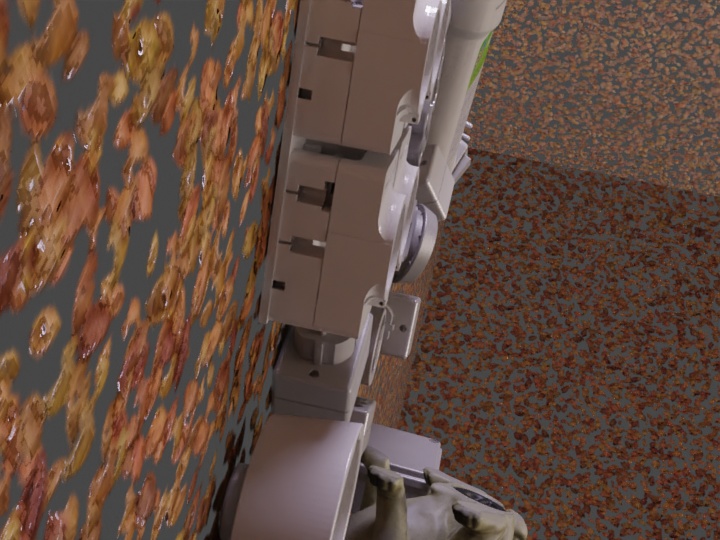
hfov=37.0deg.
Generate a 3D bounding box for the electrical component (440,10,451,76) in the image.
[{"bbox_3d":[0.029,-0.153,0.697,0.073,0.052,0.138,-72,172,-49],"label":"electrical component"}]

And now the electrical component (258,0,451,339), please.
[{"bbox_3d":[0.001,-0.071,0.551,0.105,0.060,0.186,-65,165,-68],"label":"electrical component"}]

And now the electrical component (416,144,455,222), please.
[{"bbox_3d":[0.024,-0.074,0.800,0.076,0.066,0.047,61,31,-35],"label":"electrical component"}]

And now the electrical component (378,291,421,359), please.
[{"bbox_3d":[0.009,0.040,0.831,0.077,0.066,0.047,-19,121,-83],"label":"electrical component"}]

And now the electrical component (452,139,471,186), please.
[{"bbox_3d":[0.054,-0.079,0.967,0.096,0.061,0.061,-58,173,-2],"label":"electrical component"}]

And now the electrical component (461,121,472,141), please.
[{"bbox_3d":[0.071,-0.147,1.014,0.043,0.079,0.077,-50,162,-26],"label":"electrical component"}]

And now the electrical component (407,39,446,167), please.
[{"bbox_3d":[0.015,-0.104,0.642,0.058,0.057,0.078,75,27,-77],"label":"electrical component"}]

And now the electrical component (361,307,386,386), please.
[{"bbox_3d":[-0.010,0.050,0.758,0.055,0.047,0.055,12,90,-84],"label":"electrical component"}]

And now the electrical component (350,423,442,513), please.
[{"bbox_3d":[0.016,0.186,0.997,0.108,0.109,0.056,-48,152,-79],"label":"electrical component"}]

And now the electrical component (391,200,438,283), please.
[{"bbox_3d":[0.016,-0.024,0.735,0.058,0.057,0.078,147,-40,-64],"label":"electrical component"}]

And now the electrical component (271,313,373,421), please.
[{"bbox_3d":[-0.021,0.043,0.635,0.065,0.047,0.076,-73,172,-45],"label":"electrical component"}]

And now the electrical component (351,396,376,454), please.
[{"bbox_3d":[-0.020,0.138,0.844,0.066,0.047,0.076,-8,110,-84],"label":"electrical component"}]

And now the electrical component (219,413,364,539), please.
[{"bbox_3d":[-0.039,0.127,0.560,0.108,0.060,0.108,12,90,-85],"label":"electrical component"}]
